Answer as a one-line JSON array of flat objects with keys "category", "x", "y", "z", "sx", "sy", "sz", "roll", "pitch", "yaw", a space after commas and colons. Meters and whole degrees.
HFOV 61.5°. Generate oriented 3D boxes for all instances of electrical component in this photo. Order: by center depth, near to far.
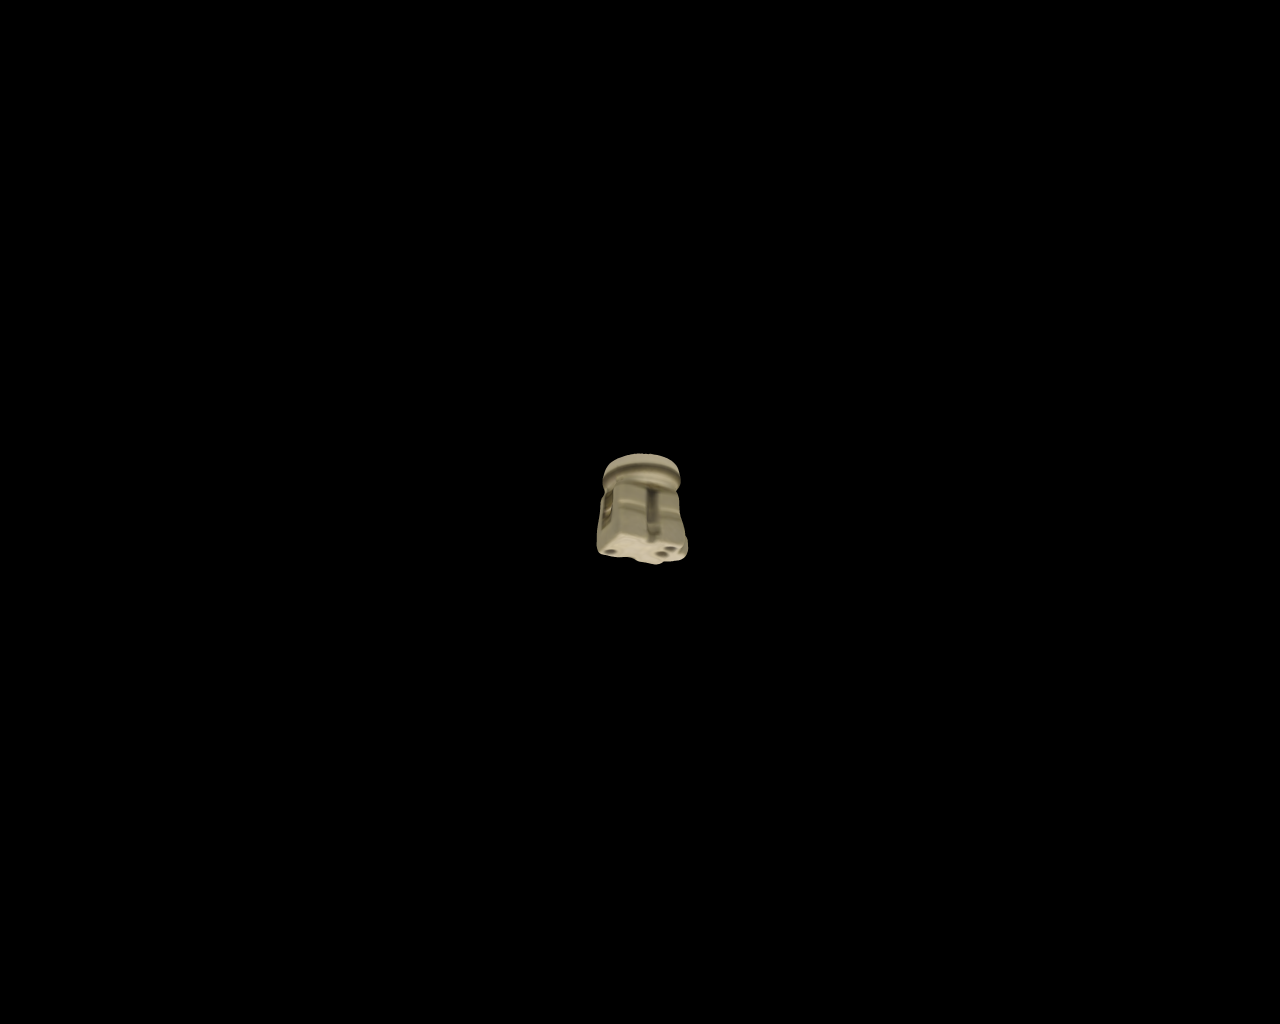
[{"category": "electrical component", "x": 0.001, "y": -0.003, "z": 0.650, "sx": 0.066, "sy": 0.055, "sz": 0.048, "roll": 12, "pitch": -27, "yaw": -25}]
